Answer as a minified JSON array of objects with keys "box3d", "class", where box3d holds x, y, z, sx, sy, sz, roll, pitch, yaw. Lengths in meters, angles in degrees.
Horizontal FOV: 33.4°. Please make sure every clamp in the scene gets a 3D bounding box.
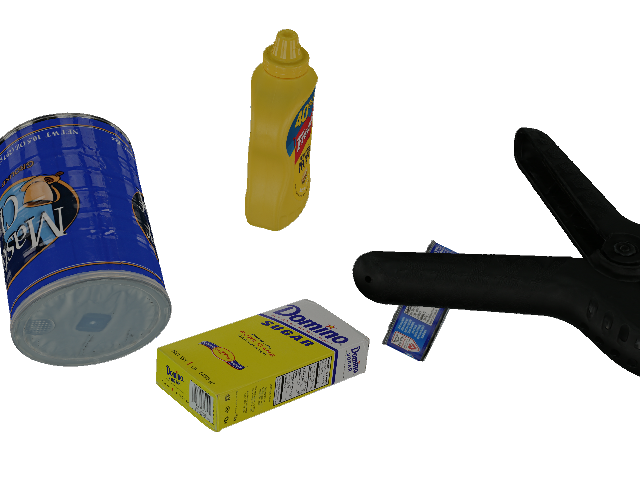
[{"box3d":[0.131,0.021,0.507,0.164,0.036,0.210,-32,48,-33],"class":"clamp"}]

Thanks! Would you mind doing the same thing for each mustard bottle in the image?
[{"box3d":[-0.036,-0.108,0.986,0.058,0.192,0.096,16,43,11],"class":"mustard bottle"}]

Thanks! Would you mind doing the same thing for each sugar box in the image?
[{"box3d":[-0.050,0.108,0.966,0.175,0.048,0.093,-19,36,-37],"class":"sugar box"}]

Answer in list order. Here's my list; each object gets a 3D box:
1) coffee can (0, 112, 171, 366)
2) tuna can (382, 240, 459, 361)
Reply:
[{"box3d":[-0.165,-0.001,0.723,0.102,0.140,0.103,-13,-33,-9],"class":"coffee can"},{"box3d":[0.079,0.045,0.787,0.034,0.086,0.086,26,4,8],"class":"tuna can"}]
